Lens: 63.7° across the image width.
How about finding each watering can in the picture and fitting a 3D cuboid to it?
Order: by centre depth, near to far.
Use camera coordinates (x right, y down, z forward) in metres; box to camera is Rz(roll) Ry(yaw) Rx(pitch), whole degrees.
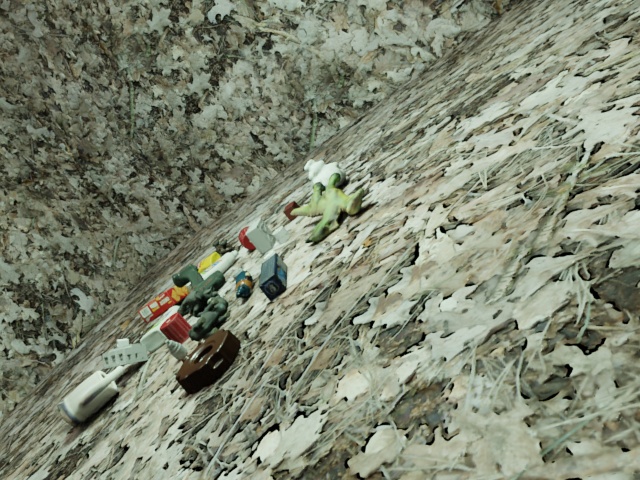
[{"bbox_3d":[-0.748,0.508,1.720,0.227,0.104,0.344,-42,3,-20],"label":"watering can"}]

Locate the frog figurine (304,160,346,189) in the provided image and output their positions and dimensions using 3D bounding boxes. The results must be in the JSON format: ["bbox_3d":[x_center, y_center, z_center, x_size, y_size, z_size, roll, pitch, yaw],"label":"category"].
[{"bbox_3d":[0.023,-0.264,2.050,0.138,0.158,0.123,-42,16,-13],"label":"frog figurine"}]

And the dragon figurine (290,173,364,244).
[{"bbox_3d":[0.005,-0.085,1.693,0.405,0.121,0.248,-27,26,41],"label":"dragon figurine"}]
